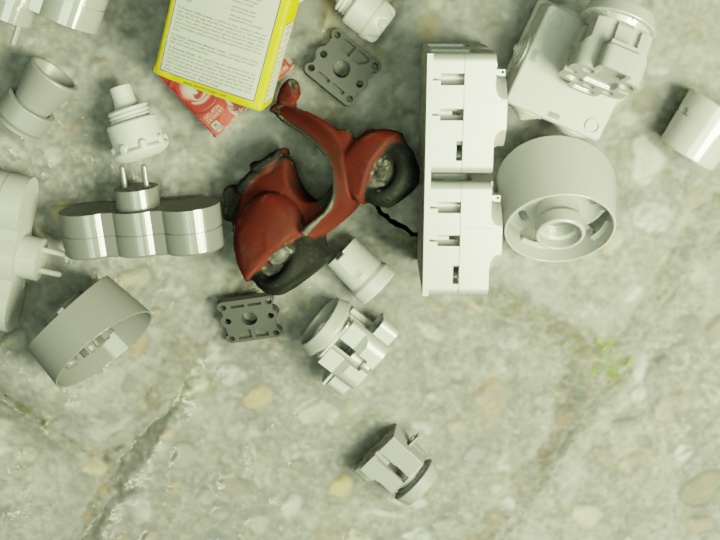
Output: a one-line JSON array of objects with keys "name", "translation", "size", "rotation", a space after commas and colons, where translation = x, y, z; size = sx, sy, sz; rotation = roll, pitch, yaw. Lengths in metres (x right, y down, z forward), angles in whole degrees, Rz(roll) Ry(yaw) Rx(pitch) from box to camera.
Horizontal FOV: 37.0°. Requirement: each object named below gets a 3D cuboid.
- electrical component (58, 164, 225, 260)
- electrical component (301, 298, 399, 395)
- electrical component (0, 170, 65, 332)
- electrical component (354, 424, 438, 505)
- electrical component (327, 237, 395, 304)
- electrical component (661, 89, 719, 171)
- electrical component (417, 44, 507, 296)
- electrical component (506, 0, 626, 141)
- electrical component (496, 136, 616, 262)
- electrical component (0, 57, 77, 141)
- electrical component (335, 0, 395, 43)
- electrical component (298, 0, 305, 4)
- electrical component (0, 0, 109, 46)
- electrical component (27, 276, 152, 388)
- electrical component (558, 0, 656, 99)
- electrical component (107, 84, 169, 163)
[{"name": "electrical component", "translation": [-0.184, -0.052, 0.896], "size": [0.138, 0.052, 0.073], "rotation": [-2, 107, 10]}, {"name": "electrical component", "translation": [-0.014, 0.061, 0.931], "size": [0.057, 0.058, 0.078], "rotation": [39, 103, -12]}, {"name": "electrical component", "translation": [-0.289, -0.012, 0.915], "size": [0.074, 0.052, 0.138], "rotation": [12, 106, -2]}, {"name": "electrical component", "translation": [0.037, 0.177, 0.969], "size": [0.055, 0.048, 0.066], "rotation": [43, 103, -3]}, {"name": "electrical component", "translation": [0.000, 0.000, 0.922], "size": [0.046, 0.040, 0.040], "rotation": [45, 102, -5]}, {"name": "electrical component", "translation": [0.280, -0.114, 0.878], "size": [0.055, 0.055, 0.047], "rotation": [29, 108, -7]}, {"name": "electrical component", "translation": [0.080, -0.083, 0.862], "size": [0.060, 0.105, 0.186], "rotation": [0, 106, 1]}, {"name": "electrical component", "translation": [0.169, -0.160, 0.868], "size": [0.100, 0.048, 0.099], "rotation": [22, 104, -6]}, {"name": "electrical component", "translation": [0.162, -0.054, 0.885], "size": [0.099, 0.064, 0.099], "rotation": [2, 144, 1]}, {"name": "electrical component", "translation": [-0.266, -0.140, 0.883], "size": [0.045, 0.045, 0.055], "rotation": [38, 103, -9]}, {"name": "electrical component", "translation": [-0.004, -0.213, 0.863], "size": [0.061, 0.035, 0.035], "rotation": [37, 103, -7]}, {"name": "electrical component", "translation": [-0.057, -0.250, 0.845], "size": [0.079, 0.043, 0.077], "rotation": [-26, 104, 19]}, {"name": "electrical component", "translation": [-0.275, -0.217, 0.857], "size": [0.138, 0.052, 0.073], "rotation": [22, 105, -5]}, {"name": "electrical component", "translation": [-0.230, 0.054, 0.913], "size": [0.099, 0.099, 0.064], "rotation": [-42, 95, 11]}, {"name": "electrical component", "translation": [0.187, -0.167, 0.804], "size": [0.058, 0.078, 0.057], "rotation": [21, 86, -7]}, {"name": "electrical component", "translation": [-0.188, -0.122, 0.888], "size": [0.048, 0.048, 0.062], "rotation": [-16, 98, 5]}]
